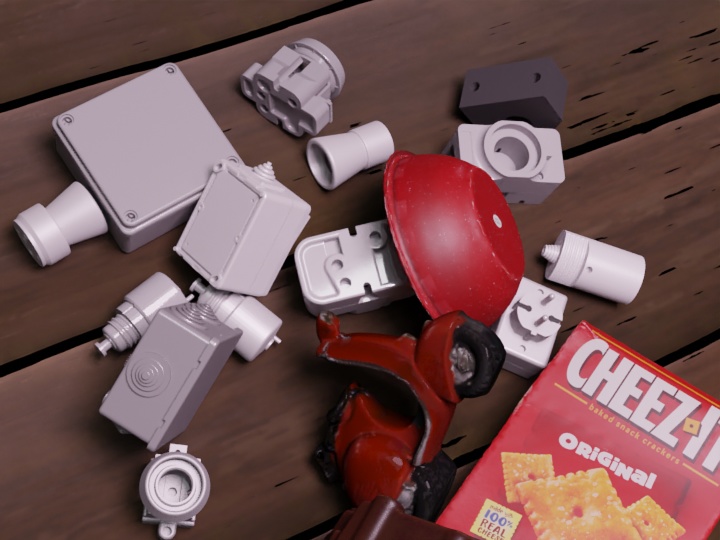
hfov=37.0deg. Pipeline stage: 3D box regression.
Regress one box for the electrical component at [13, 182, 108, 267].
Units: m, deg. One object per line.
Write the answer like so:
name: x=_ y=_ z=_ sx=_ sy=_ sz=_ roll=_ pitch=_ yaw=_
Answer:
electrical component: x=-0.224 y=-0.034 z=0.805 sx=0.055 sy=0.045 sz=0.045 roll=-34 pitch=82 yaw=-21

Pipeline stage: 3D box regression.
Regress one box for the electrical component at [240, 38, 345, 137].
electrical component: x=-0.049 y=-0.152 z=0.881 sx=0.078 sy=0.058 sz=0.057 roll=32 pitch=63 yaw=18

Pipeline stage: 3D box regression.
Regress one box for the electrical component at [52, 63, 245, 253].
electrical component: x=-0.163 y=-0.087 z=0.832 sx=0.109 sy=0.056 sz=0.108 roll=-31 pitch=81 yaw=-21

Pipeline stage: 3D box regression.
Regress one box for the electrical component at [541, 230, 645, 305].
electrical component: x=0.190 y=-0.004 z=0.896 sx=0.081 sy=0.043 sz=0.043 roll=18 pitch=68 yaw=-7

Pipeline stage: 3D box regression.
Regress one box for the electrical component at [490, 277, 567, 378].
electrical component: x=0.135 y=0.040 z=0.849 sx=0.047 sy=0.076 sz=0.065 roll=24 pitch=67 yaw=-5

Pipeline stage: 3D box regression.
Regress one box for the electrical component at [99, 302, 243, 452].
electrical component: x=-0.132 y=0.071 z=0.754 sx=0.048 sy=0.100 sz=0.099 roll=31 pitch=94 yaw=3

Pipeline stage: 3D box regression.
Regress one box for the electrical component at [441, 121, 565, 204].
electrical component: x=0.121 y=-0.090 z=0.902 sx=0.089 sy=0.055 sz=0.050 roll=1 pitch=71 yaw=-13

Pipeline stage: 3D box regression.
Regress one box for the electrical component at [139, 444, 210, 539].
electrical component: x=-0.131 y=0.154 z=0.756 sx=0.048 sy=0.055 sz=0.066 roll=9 pitch=69 yaw=-11

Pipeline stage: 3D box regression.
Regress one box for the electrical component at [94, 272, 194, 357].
electrical component: x=-0.162 y=0.035 z=0.798 sx=0.078 sy=0.040 sz=0.040 roll=-40 pitch=84 yaw=-22

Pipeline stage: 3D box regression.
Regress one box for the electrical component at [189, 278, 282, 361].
electrical component: x=-0.095 y=0.035 z=0.815 sx=0.078 sy=0.040 sz=0.040 roll=39 pitch=67 yaw=2

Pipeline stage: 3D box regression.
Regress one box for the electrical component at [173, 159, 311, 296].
electrical component: x=-0.083 y=-0.036 z=0.805 sx=0.062 sy=0.061 sz=0.096 roll=38 pitch=106 yaw=37

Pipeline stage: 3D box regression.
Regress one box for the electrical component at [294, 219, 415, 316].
electrical component: x=0.000 y=0.000 z=0.834 sx=0.095 sy=0.059 sz=0.053 roll=-14 pitch=75 yaw=-4

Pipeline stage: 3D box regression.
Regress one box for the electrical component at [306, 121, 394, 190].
electrical component: x=-0.005 y=-0.097 z=0.883 sx=0.065 sy=0.044 sz=0.044 roll=-24 pitch=78 yaw=-25
